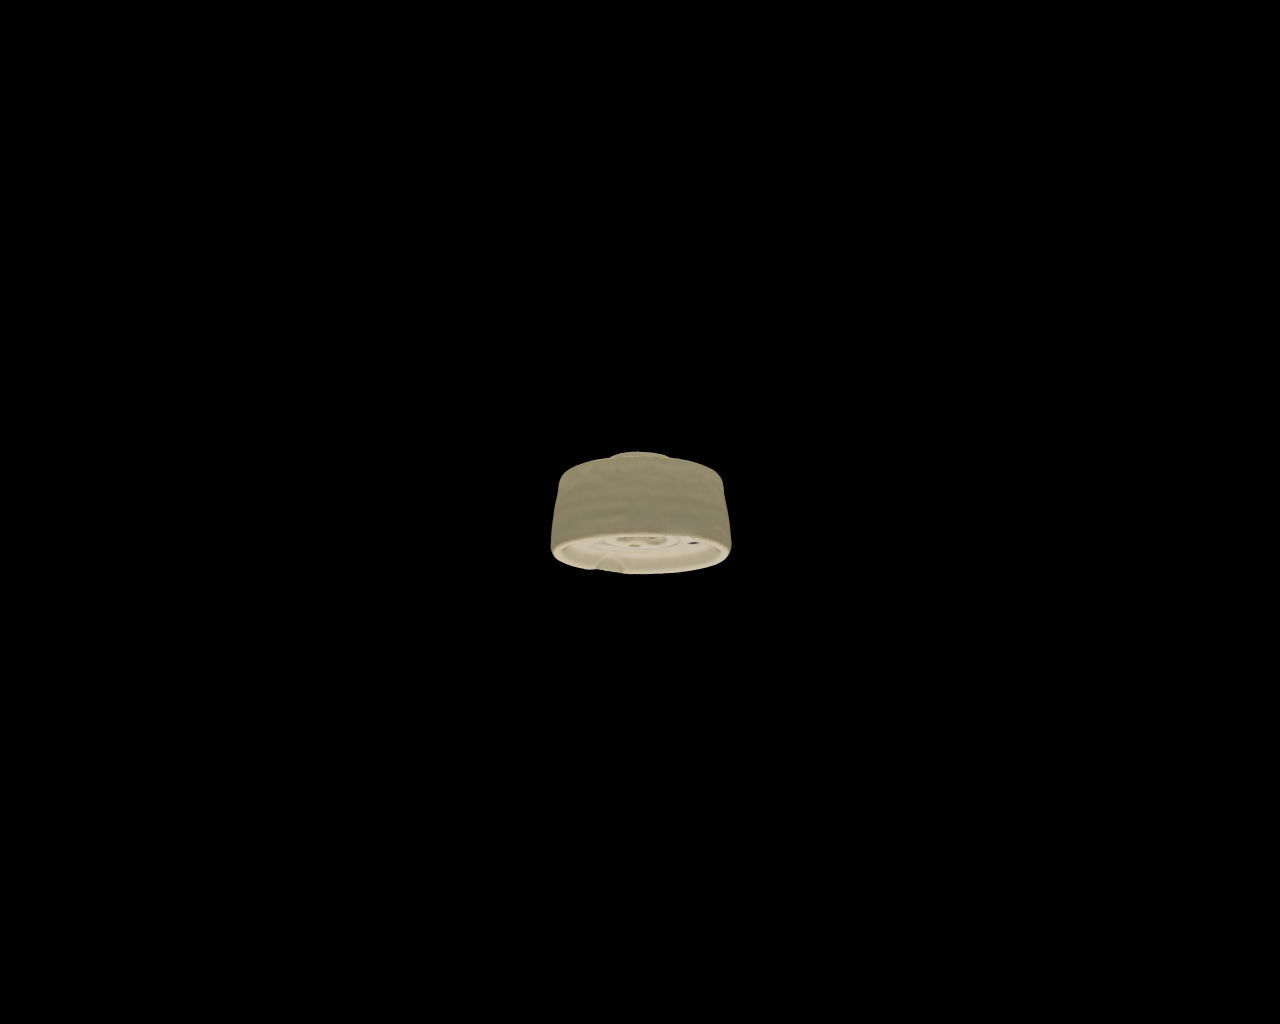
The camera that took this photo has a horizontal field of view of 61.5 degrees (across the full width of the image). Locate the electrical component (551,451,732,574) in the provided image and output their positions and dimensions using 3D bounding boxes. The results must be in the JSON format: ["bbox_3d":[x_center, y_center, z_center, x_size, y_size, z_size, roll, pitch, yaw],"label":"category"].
[{"bbox_3d":[0.001,-0.003,0.650,0.108,0.060,0.108,0,-15,0],"label":"electrical component"}]
